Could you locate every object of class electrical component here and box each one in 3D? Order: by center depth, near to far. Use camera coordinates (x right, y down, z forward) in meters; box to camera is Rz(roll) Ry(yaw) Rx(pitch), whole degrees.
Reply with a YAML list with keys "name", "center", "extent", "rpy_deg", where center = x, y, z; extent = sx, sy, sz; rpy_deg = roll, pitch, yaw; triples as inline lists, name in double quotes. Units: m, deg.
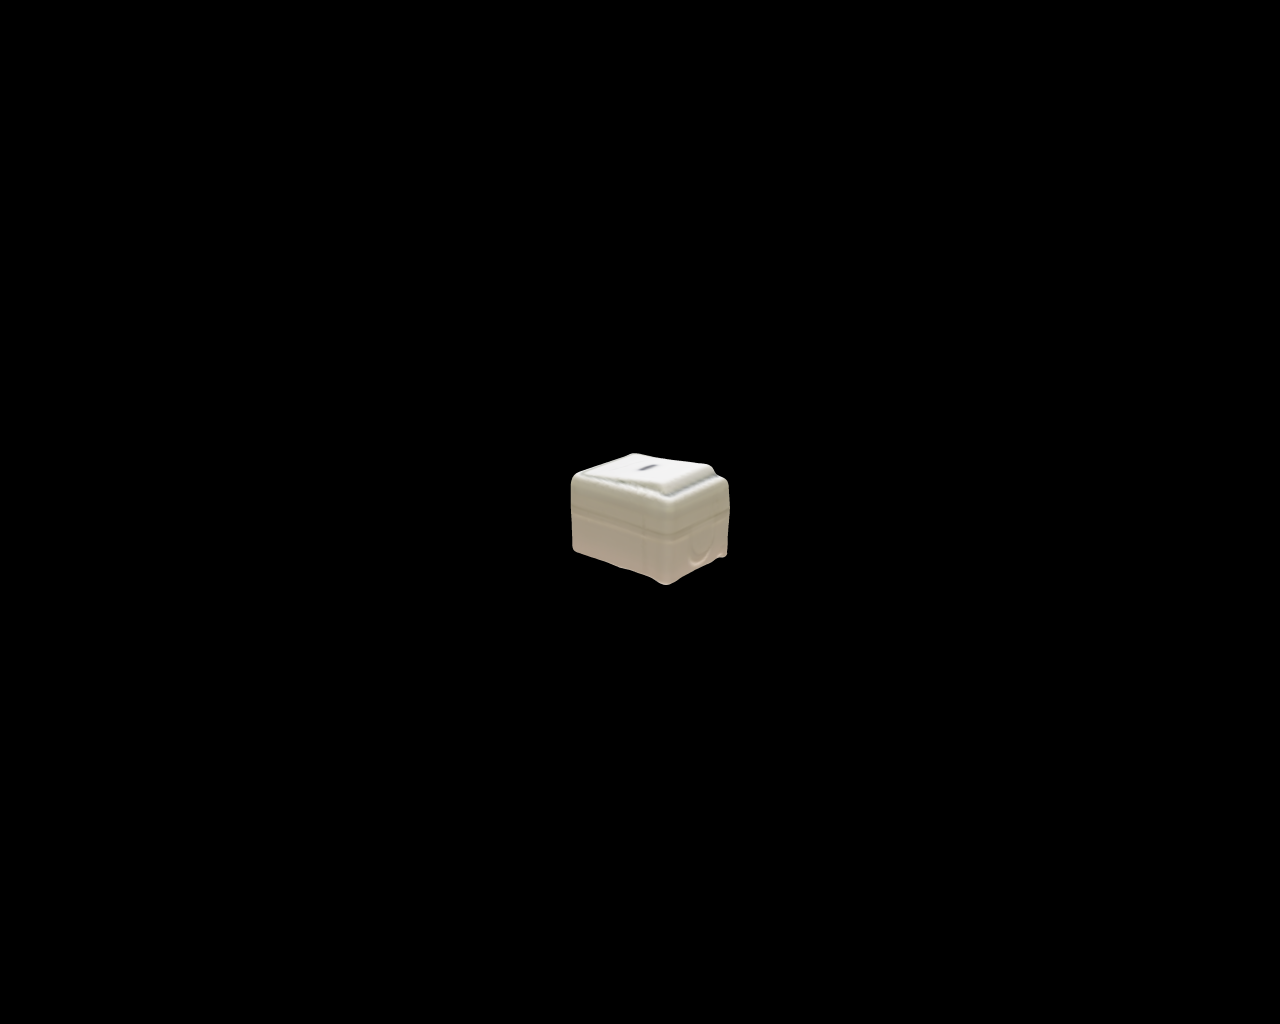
- name: "electrical component"
  center: [0.001, -0.003, 0.650]
  extent: [0.096, 0.061, 0.062]
  rpy_deg: [17, 27, 38]
